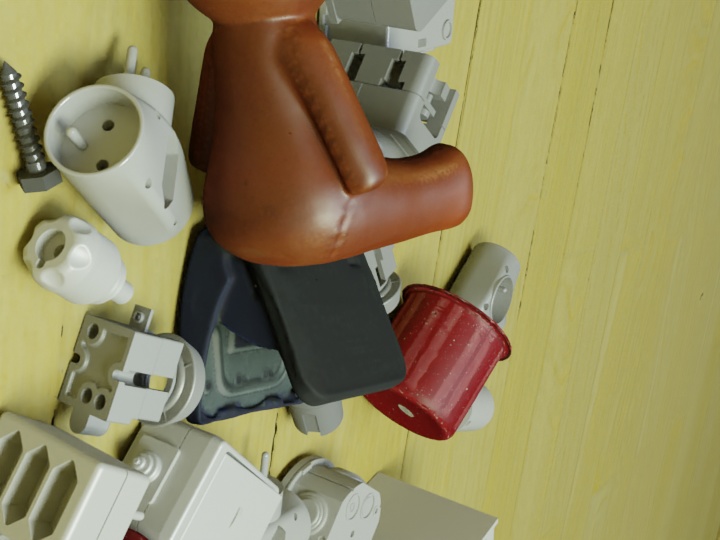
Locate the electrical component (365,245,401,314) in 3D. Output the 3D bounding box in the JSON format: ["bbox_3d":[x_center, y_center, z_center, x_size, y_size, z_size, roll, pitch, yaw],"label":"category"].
[{"bbox_3d":[0.000,0.000,0.704,0.066,0.048,0.055,-48,134,-39],"label":"electrical component"}]

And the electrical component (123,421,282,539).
[{"bbox_3d":[-0.092,0.123,0.585,0.061,0.061,0.096,-63,149,-20],"label":"electrical component"}]

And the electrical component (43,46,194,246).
[{"bbox_3d":[-0.104,-0.061,0.484,0.077,0.043,0.079,70,22,-68],"label":"electrical component"}]

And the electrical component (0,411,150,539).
[{"bbox_3d":[-0.130,0.106,0.501,0.047,0.066,0.077,-65,150,-9],"label":"electrical component"}]

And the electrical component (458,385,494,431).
[{"bbox_3d":[0.077,0.113,0.897,0.081,0.043,0.043,14,92,-61],"label":"electrical component"}]

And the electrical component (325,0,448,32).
[{"bbox_3d":[0.018,-0.220,0.504,0.105,0.060,0.186,-53,145,-32],"label":"electrical component"}]

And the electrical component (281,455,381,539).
[{"bbox_3d":[-0.026,0.172,0.736,0.080,0.051,0.080,-35,133,-49],"label":"electrical component"}]

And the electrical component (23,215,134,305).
[{"bbox_3d":[-0.125,0.000,0.494,0.035,0.035,0.061,-67,153,-13],"label":"electrical component"}]

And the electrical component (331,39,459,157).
[{"bbox_3d":[0.001,-0.092,0.611,0.050,0.089,0.055,41,68,-59],"label":"electrical component"}]

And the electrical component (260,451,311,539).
[{"bbox_3d":[-0.067,0.150,0.661,0.077,0.043,0.079,-18,119,-57],"label":"electrical component"}]

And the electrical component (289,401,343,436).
[{"bbox_3d":[-0.030,0.081,0.696,0.040,0.040,0.046,-53,150,-34],"label":"electrical component"}]

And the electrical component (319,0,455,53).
[{"bbox_3d":[0.020,-0.175,0.646,0.100,0.048,0.099,-29,128,-53],"label":"electrical component"}]

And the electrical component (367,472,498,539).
[{"bbox_3d":[0.010,0.238,0.776,0.186,0.105,0.060,-38,135,-47],"label":"electrical component"}]

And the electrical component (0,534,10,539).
[{"bbox_3d":[-0.158,0.144,0.494,0.040,0.046,0.040,-35,133,-49],"label":"electrical component"}]

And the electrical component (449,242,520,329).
[{"bbox_3d":[0.102,0.031,0.898,0.077,0.044,0.079,-58,148,-27],"label":"electrical component"}]

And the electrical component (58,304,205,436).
[{"bbox_3d":[-0.111,0.052,0.534,0.055,0.048,0.066,22,84,-54],"label":"electrical component"}]
